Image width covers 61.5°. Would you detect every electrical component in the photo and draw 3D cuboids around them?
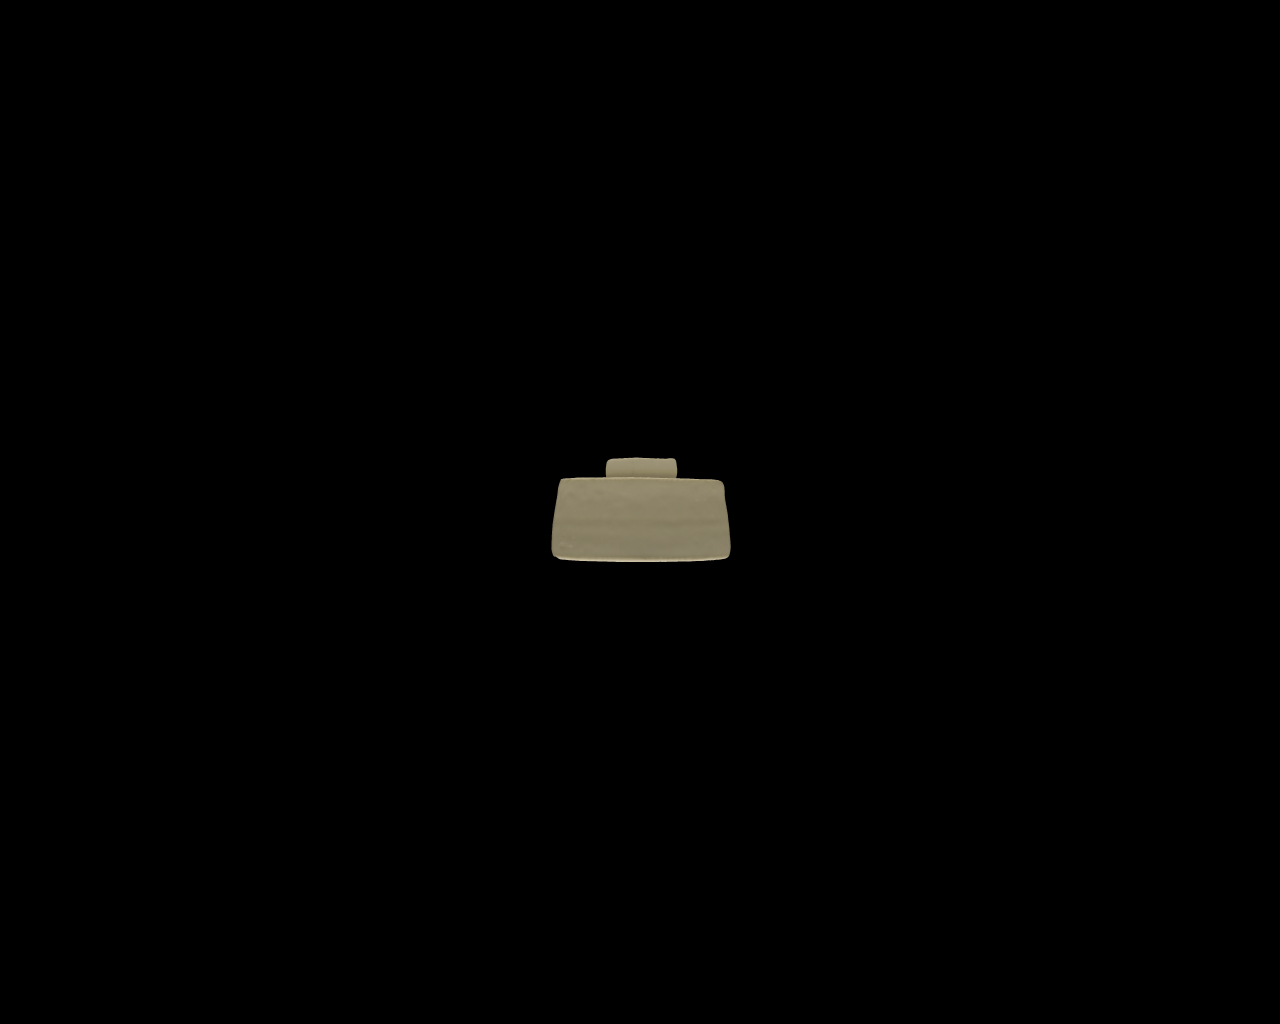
[{"bbox_3d":[0.001,-0.003,0.650,0.108,0.060,0.108,0,0,0],"label":"electrical component"}]
